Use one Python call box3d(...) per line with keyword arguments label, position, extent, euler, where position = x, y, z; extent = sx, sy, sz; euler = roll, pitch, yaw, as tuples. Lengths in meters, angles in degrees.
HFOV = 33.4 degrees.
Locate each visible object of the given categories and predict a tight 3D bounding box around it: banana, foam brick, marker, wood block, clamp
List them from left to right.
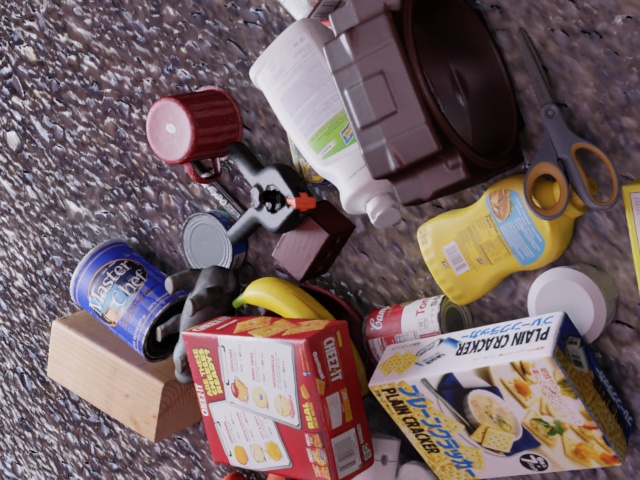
box3d(label="wood block", position=(-0.259, 0.174, 1.425), extent=(0.206, 0.090, 0.090), euler=(24, 115, 30))
box3d(label="marker", position=(-0.123, -0.056, 1.312), extent=(0.121, 0.020, 0.020), euler=(47, 124, 18))
box3d(label="clamp", position=(-0.063, -0.059, 1.214), extent=(0.172, 0.039, 0.120), euler=(-5, 96, 54))
box3d(label="banana", position=(-0.015, 0.096, 1.192), extent=(0.198, 0.037, 0.070), euler=(35, 136, 25))
box3d(label="foam brick", position=(-0.008, 0.001, 1.221), extent=(0.051, 0.052, 0.078), euler=(44, 123, 20))

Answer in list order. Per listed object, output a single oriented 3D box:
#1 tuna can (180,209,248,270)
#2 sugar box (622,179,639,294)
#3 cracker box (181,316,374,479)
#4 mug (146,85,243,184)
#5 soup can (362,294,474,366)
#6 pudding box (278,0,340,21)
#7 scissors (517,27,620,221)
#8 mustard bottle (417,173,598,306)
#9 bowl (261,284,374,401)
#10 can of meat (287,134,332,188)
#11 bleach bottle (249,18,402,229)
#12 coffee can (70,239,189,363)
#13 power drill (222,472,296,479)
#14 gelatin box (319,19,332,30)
box3d(label="tuna can", position=(-0.132, 0.005, 1.324), extent=(0.086, 0.033, 0.086), euler=(10, 107, 34))
box3d(label="sugar box", position=(0.340, 0.028, 0.977), extent=(0.094, 0.048, 0.176), euler=(-5, 102, 37))
box3d(label="cracker box", position=(-0.047, 0.171, 1.176), extent=(0.214, 0.071, 0.164), euler=(-2, 104, 47))
box3d(label="mug", position=(-0.150, -0.123, 1.275), extent=(0.093, 0.081, 0.117), euler=(-10, 95, 37))
box3d(label="soup can", position=(0.106, 0.099, 1.152), extent=(0.102, 0.068, 0.068), euler=(-15, 92, 37))
box3d(label="pudding box", position=(-0.008, -0.300, 1.154), extent=(0.090, 0.039, 0.114), euler=(51, 122, 19))
box3d(label="scissors", position=(0.208, -0.103, 1.018), extent=(0.096, 0.016, 0.202), euler=(-34, 69, 7))
box3d(label="mustard bottle", position=(0.193, -0.012, 1.065), extent=(0.192, 0.058, 0.096), euler=(-32, 83, 38))
box3d(label="bowl", position=(0.006, 0.124, 1.239), extent=(0.162, 0.055, 0.162), euler=(10, 107, 34))
box3d(label="can of meat", position=(0.014, -0.111, 1.175), extent=(0.084, 0.057, 0.102), euler=(-8, 97, 40))
box3d(label="bleach bottle", position=(0.014, -0.108, 1.070), extent=(0.103, 0.068, 0.251), euler=(-43, 51, 25))
box3d(label="coffee can", position=(-0.238, 0.078, 1.378), extent=(0.140, 0.102, 0.103), euler=(34, 119, 25))
box3d(label="power drill", position=(-0.067, 0.267, 1.319), extent=(0.184, 0.057, 0.188), euler=(37, 122, 16))
box3d(label="gelatin box", position=(0.042, -0.204, 1.146), extent=(0.089, 0.030, 0.073), euler=(2, 102, 36))
